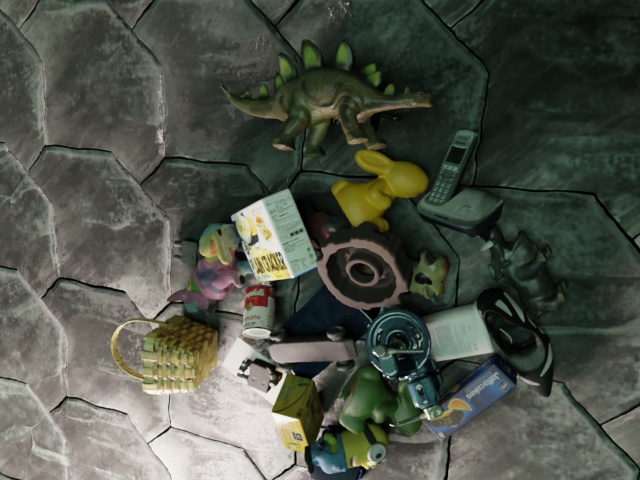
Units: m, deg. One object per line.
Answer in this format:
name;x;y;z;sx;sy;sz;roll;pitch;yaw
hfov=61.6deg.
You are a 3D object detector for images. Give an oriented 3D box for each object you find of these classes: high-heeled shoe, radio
high-heeled shoe;0.360;0.195;0.972;0.086;0.145;0.248;-29;88;25
radio;0.008;0.189;1.150;0.131;0.073;0.229;47;112;6

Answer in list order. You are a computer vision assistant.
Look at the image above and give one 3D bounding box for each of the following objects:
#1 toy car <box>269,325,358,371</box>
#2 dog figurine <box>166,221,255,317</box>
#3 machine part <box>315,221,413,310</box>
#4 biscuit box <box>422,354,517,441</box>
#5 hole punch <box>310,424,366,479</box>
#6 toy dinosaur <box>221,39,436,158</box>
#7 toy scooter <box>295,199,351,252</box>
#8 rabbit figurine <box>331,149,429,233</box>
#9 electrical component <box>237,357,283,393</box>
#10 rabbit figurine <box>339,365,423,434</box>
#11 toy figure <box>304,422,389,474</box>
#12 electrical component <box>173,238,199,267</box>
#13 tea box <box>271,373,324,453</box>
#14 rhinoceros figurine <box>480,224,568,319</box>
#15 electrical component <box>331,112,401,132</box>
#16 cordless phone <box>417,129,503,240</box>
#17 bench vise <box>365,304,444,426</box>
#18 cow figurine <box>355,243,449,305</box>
toy car;-0.014;0.220;1.095;0.202;0.053;0.089;-9;102;27
dog figurine;-0.256;0.072;1.208;0.219;0.108;0.191;-22;99;26
machine part;0.082;0.050;0.986;0.180;0.056;0.179;13;130;16
biscuit box;0.297;0.312;1.069;0.063;0.059;0.202;45;113;7
hole punch;0.045;0.486;1.195;0.142;0.092;0.115;14;103;22
toy dinosaur;-0.016;-0.253;0.981;0.472;0.105;0.198;3;85;32
toy scooter;-0.002;-0.003;1.100;0.184;0.075;0.135;23;139;39
rabbit figurine;0.120;-0.097;1.036;0.173;0.122;0.162;-29;81;10
electrical component;-0.134;0.293;1.173;0.102;0.045;0.078;24;108;15
rabbit figurine;0.145;0.332;1.124;0.170;0.121;0.159;27;104;-6
toy figure;0.056;0.436;1.130;0.180;0.082;0.089;-8;61;-2
electrical component;-0.303;0.031;1.263;0.094;0.021;0.063;9;105;18
tea box;-0.045;0.377;1.159;0.068;0.098;0.169;9;136;18
rhinoceros figurine;0.369;0.051;0.981;0.112;0.073;0.190;-34;90;35
electrical component;0.090;-0.229;1.024;0.119;0.075;0.047;20;107;14
cordless phone;0.269;-0.103;0.964;0.147;0.088;0.184;25;98;50
bench vise;0.147;0.217;0.952;0.129;0.240;0.223;-15;75;19
cow figurine;0.161;0.076;1.057;0.195;0.085;0.127;-22;95;27
